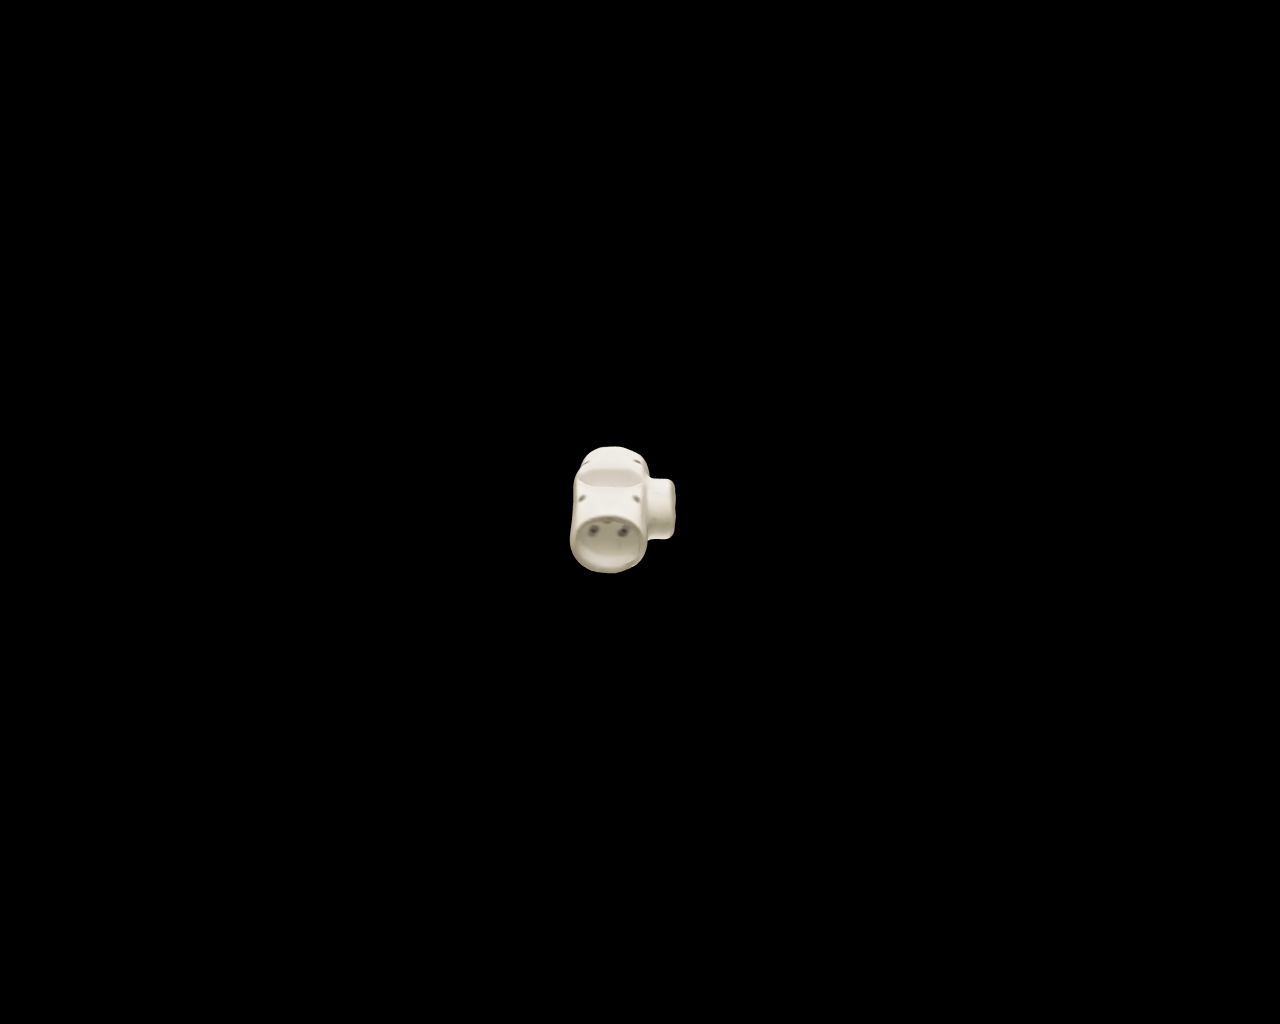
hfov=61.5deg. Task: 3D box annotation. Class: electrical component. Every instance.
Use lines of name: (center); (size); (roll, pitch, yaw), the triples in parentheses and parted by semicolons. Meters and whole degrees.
electrical component: (0.001, -0.003, 0.650); (0.079, 0.043, 0.077); (1, 35, 2)
